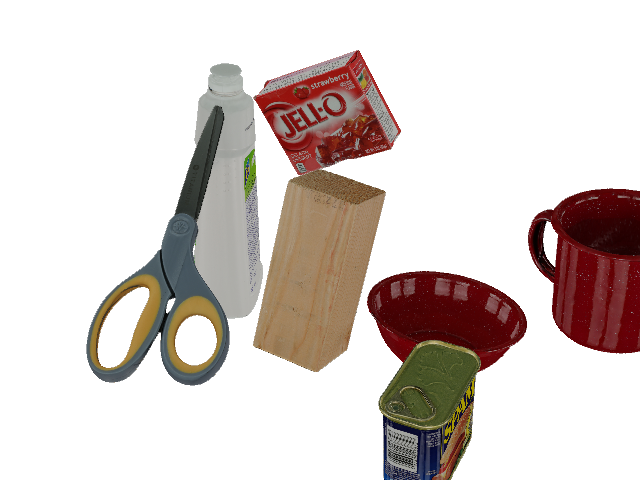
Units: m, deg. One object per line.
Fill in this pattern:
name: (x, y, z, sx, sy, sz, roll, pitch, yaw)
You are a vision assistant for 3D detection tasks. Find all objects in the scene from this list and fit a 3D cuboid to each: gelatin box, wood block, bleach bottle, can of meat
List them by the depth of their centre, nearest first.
gelatin box: (0.005, -0.094, 0.802, 0.089, 0.073, 0.030, -13, 29, 33)
can of meat: (0.087, 0.144, 0.853, 0.057, 0.084, 0.102, 14, 36, 23)
bleach bottle: (-0.089, -0.052, 1.025, 0.068, 0.251, 0.102, 4, 33, 2)
wood block: (-0.002, 0.033, 1.238, 0.090, 0.206, 0.090, 20, 20, 20)

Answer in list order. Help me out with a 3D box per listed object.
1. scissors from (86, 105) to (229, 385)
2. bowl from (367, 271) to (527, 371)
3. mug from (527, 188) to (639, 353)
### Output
scissors: (-0.075, 0.007, 0.680, 0.096, 0.201, 0.016, 24, -22, 15)
bowl: (0.125, 0.092, 1.083, 0.162, 0.055, 0.162, 5, 26, -3)
mug: (0.191, 0.018, 0.728, 0.117, 0.081, 0.093, 24, 40, 37)
